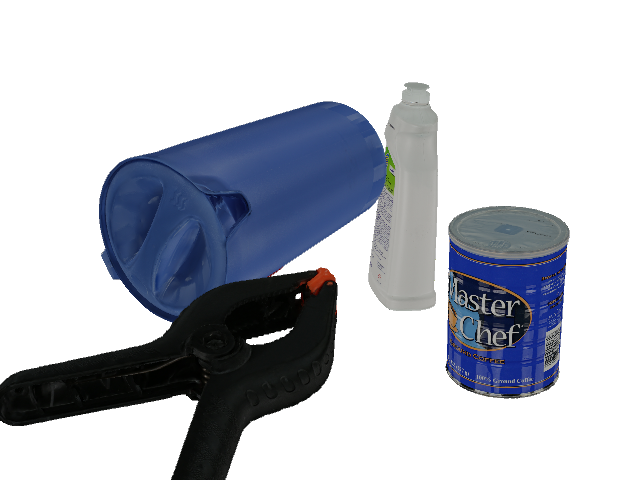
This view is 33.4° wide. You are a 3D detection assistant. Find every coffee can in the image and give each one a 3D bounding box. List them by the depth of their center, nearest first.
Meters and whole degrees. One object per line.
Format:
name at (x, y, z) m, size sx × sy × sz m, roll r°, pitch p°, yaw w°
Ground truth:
coffee can at (0.163, 0.053, 0.942) m, size 0.103 × 0.140 × 0.103 m, roll -2°, pitch 23°, yaw 1°

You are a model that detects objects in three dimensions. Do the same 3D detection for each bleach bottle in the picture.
bleach bottle at (0.101, -0.052, 1.220) m, size 0.068 × 0.251 × 0.103 m, roll -3°, pitch 23°, yaw -15°

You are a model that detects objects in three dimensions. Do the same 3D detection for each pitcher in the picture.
pitcher at (-0.060, -0.033, 0.886) m, size 0.149 × 0.145 × 0.242 m, roll 28°, pitch 35°, yaw 27°

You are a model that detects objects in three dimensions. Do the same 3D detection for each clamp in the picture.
clamp at (-0.045, 0.066, 0.480) m, size 0.171 × 0.039 × 0.120 m, roll -27°, pitch 50°, yaw -31°
